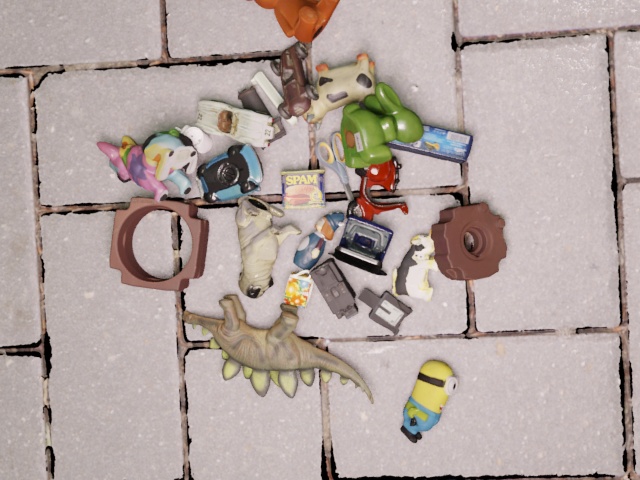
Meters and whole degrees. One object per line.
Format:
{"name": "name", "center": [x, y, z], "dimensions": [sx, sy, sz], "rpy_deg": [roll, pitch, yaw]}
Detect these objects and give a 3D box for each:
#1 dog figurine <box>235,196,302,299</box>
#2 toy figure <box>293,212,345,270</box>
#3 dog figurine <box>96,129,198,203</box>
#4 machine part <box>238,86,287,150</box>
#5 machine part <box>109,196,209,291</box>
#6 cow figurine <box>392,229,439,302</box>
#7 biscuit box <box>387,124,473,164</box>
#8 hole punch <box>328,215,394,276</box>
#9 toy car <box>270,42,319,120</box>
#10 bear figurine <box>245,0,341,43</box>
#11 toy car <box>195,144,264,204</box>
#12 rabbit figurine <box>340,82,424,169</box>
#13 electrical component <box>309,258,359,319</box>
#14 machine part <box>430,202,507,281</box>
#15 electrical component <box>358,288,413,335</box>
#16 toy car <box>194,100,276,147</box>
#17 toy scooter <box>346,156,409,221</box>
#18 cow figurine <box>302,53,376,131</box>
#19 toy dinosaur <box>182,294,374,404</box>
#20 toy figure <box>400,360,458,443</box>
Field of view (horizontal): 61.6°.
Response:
{"name": "dog figurine", "center": [-0.156, 0.016, 1.204], "dimensions": [0.172, 0.121, 0.190], "rpy_deg": [47, 114, 34]}
{"name": "toy figure", "center": [-0.001, -0.003, 1.199], "dimensions": [0.064, 0.057, 0.154], "rpy_deg": [36, 94, 39]}
{"name": "dog figurine", "center": [-0.386, -0.188, 1.180], "dimensions": [0.219, 0.108, 0.191], "rpy_deg": [34, 128, 18]}
{"name": "machine part", "center": [-0.137, -0.282, 1.222], "dimensions": [0.084, 0.039, 0.139], "rpy_deg": [-32, 91, 12]}
{"name": "machine part", "center": [-0.360, 0.009, 1.215], "dimensions": [0.202, 0.087, 0.201], "rpy_deg": [7, 91, 5]}
{"name": "cow figurine", "center": [0.216, 0.049, 1.189], "dimensions": [0.098, 0.068, 0.167], "rpy_deg": [11, 90, 9]}
{"name": "biscuit box", "center": [0.229, -0.219, 1.185], "dimensions": [0.203, 0.063, 0.059], "rpy_deg": [14, 91, 3]}
{"name": "hole punch", "center": [0.094, 0.014, 1.173], "dimensions": [0.142, 0.115, 0.092], "rpy_deg": [18, 74, 4]}
{"name": "toy car", "center": [-0.061, -0.350, 1.164], "dimensions": [0.089, 0.053, 0.202], "rpy_deg": [-29, 56, 28]}
{"name": "bear figurine", "center": [-0.068, -0.531, 1.173], "dimensions": [0.196, 0.132, 0.120], "rpy_deg": [45, 69, -2]}
{"name": "toy car", "center": [-0.188, -0.138, 1.192], "dimensions": [0.162, 0.103, 0.109], "rpy_deg": [-23, 82, 18]}
{"name": "rabbit figurine", "center": [0.130, -0.234, 1.113], "dimensions": [0.170, 0.121, 0.159], "rpy_deg": [-15, 86, -23]}
{"name": "electrical component", "center": [0.036, 0.108, 1.175], "dimensions": [0.058, 0.115, 0.134], "rpy_deg": [-31, 91, 7]}
{"name": "machine part", "center": [0.322, 0.004, 1.152], "dimensions": [0.179, 0.056, 0.179], "rpy_deg": [1, 86, -23]}
{"name": "electrical component", "center": [0.140, 0.152, 1.201], "dimensions": [0.119, 0.048, 0.075], "rpy_deg": [31, 92, 3]}
{"name": "toy car", "center": [-0.189, -0.259, 1.191], "dimensions": [0.202, 0.056, 0.073], "rpy_deg": [19, 110, 21]}
{"name": "toy scooter", "center": [0.137, -0.115, 1.187], "dimensions": [0.135, 0.075, 0.183], "rpy_deg": [10, 92, 0]}
{"name": "cow figurine", "center": [0.029, -0.320, 1.183], "dimensions": [0.195, 0.085, 0.127], "rpy_deg": [-10, 79, 18]}
{"name": "toy dinosaur", "center": [-0.099, 0.242, 1.195], "dimensions": [0.472, 0.105, 0.198], "rpy_deg": [13, 99, 13]}
{"name": "toy figure", "center": [0.234, 0.351, 1.182], "dimensions": [0.089, 0.082, 0.180], "rpy_deg": [31, 95, 1]}
